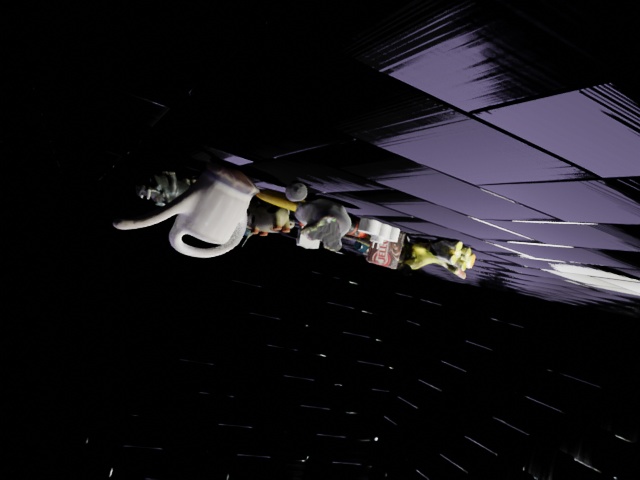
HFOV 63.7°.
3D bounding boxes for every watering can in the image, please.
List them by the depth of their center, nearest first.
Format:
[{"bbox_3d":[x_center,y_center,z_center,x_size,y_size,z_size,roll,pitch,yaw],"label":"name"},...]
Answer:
[{"bbox_3d":[-0.263,-0.070,1.125,0.105,0.224,0.345,32,-175,31],"label":"watering can"}]

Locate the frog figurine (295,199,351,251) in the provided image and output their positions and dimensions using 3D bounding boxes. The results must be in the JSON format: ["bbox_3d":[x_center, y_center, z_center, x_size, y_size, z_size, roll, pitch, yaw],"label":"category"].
[{"bbox_3d":[0.004,-0.065,1.297,0.137,0.120,0.163,7,-146,-17],"label":"frog figurine"}]

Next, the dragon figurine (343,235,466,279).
[{"bbox_3d":[0.275,0.035,1.676,0.413,0.121,0.242,22,-172,26],"label":"dragon figurine"}]
